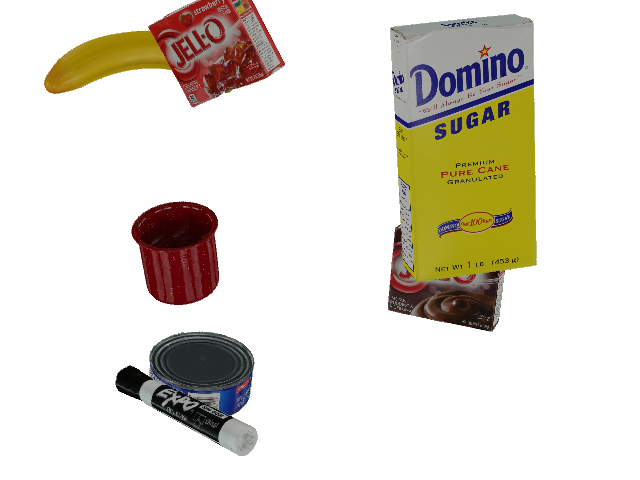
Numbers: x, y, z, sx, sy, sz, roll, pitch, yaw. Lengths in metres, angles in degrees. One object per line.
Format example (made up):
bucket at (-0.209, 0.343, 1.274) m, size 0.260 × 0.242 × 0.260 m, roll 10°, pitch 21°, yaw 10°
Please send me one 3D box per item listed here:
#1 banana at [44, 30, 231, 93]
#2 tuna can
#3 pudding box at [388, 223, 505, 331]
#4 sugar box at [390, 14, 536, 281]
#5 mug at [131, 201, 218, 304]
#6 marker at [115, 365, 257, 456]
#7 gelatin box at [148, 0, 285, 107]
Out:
banana at (-0.181, -0.177, 1.054) m, size 0.197 × 0.070 × 0.037 m, roll -7°, pitch -39°, yaw -30°
tuna can at (-0.098, 0.111, 0.878) m, size 0.086 × 0.034 × 0.086 m, roll 6°, pitch 26°, yaw -3°
pudding box at (0.127, 0.034, 1.069) m, size 0.114 × 0.090 × 0.039 m, roll 10°, pitch 22°, yaw 17°
sugar box at (0.102, -0.064, 0.748) m, size 0.093 × 0.176 × 0.048 m, roll -8°, pitch 21°, yaw -8°
mug at (-0.164, 0.012, 1.174) m, size 0.117 × 0.081 × 0.093 m, roll 25°, pitch 45°, yaw 33°
marker at (-0.088, 0.105, 0.671) m, size 0.121 × 0.020 × 0.020 m, roll 18°, pitch 12°, yaw 40°
gelatin box at (-0.081, -0.150, 0.824) m, size 0.089 × 0.073 × 0.030 m, roll -14°, pitch 21°, yaw 40°
